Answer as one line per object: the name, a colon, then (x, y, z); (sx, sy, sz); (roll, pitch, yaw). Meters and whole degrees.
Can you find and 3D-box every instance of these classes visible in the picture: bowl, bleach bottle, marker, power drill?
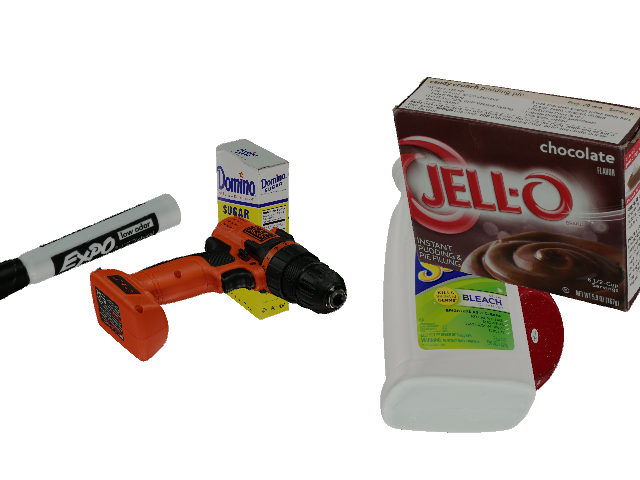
bowl: (0.205, 0.099, 1.122); (0.161, 0.162, 0.055); (0, -3, -35)
bleach bottle: (0.085, 0.013, 0.765); (0.102, 0.251, 0.068); (3, -40, -8)
marker: (-0.129, 0.004, 0.568); (0.120, 0.020, 0.020); (-25, 14, -32)
power drill: (-0.093, 0.043, 0.943); (0.187, 0.057, 0.185); (-19, 27, -31)

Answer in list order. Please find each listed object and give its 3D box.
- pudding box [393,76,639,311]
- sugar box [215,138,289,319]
pudding box: (0.094, -0.023, 0.493); (0.114, 0.090, 0.039); (12, 44, 31)
sugar box: (-0.074, -0.013, 1.159); (0.048, 0.176, 0.093); (-18, 29, -30)
